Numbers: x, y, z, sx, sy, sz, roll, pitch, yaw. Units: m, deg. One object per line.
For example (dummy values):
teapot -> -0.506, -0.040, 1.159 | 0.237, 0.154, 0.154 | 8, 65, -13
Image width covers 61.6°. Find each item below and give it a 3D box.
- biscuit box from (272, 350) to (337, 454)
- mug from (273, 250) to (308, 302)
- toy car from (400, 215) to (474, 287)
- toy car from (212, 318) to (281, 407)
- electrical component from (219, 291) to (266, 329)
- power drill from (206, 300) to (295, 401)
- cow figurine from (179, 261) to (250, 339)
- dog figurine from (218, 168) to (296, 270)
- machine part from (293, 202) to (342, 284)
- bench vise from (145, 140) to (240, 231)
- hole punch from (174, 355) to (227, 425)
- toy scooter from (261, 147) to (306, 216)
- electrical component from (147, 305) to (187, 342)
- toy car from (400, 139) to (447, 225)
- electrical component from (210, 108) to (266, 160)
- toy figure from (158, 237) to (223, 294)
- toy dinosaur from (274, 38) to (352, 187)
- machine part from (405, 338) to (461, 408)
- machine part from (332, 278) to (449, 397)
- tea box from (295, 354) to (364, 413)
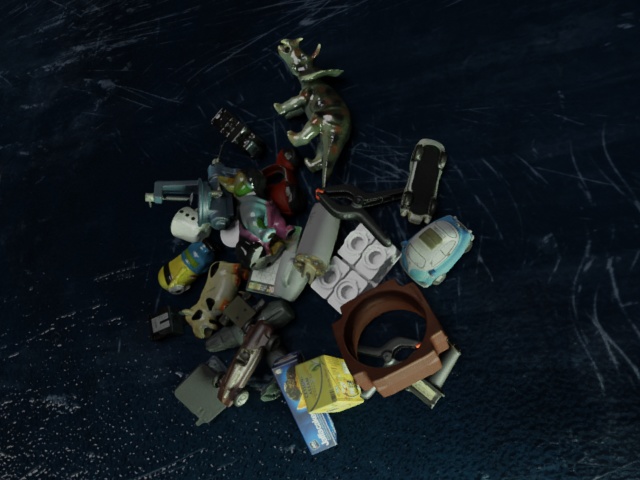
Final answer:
biscuit box -> -0.030, 0.336, 1.115 | 0.063, 0.059, 0.202 | -24, 95, 5
mug -> -0.065, 0.085, 1.228 | 0.081, 0.109, 0.107 | 20, 86, 6
toy car -> 0.238, 0.016, 1.120 | 0.161, 0.102, 0.109 | -43, 64, 9
toy car -> -0.165, 0.265, 1.167 | 0.089, 0.053, 0.202 | 31, 88, 28
electrical component -> -0.181, 0.160, 1.226 | 0.078, 0.045, 0.102 | 36, 80, 13
power drill -> -0.138, 0.259, 1.230 | 0.232, 0.086, 0.207 | -35, 57, 8
cow figurine -> -0.261, 0.144, 1.307 | 0.127, 0.085, 0.195 | 10, 76, 27
dog figurine -> -0.167, -0.060, 1.271 | 0.219, 0.108, 0.191 | 52, 126, 23
machine part -> -0.002, -0.004, 1.203 | 0.079, 0.079, 0.243 | -2, 46, 23
bench vise -> -0.307, -0.123, 1.332 | 0.241, 0.128, 0.223 | 0, 64, -14
hole punch -> -0.258, 0.345, 1.256 | 0.142, 0.092, 0.116 | -44, 92, 3
toy scooter -> -0.108, -0.136, 1.331 | 0.135, 0.075, 0.184 | -14, 66, 19
electrical component -> -0.375, 0.207, 1.359 | 0.119, 0.047, 0.075 | -20, 68, 19
toy car -> 0.227, -0.128, 1.178 | 0.073, 0.056, 0.201 | 16, 74, -3
electrical component -> -0.204, -0.268, 1.390 | 0.058, 0.114, 0.134 | -50, 61, 6
toy figure -> -0.332, 0.063, 1.367 | 0.180, 0.082, 0.089 | -45, 51, 10
toy dinosaur -> 0.008, -0.303, 1.314 | 0.192, 0.131, 0.405 | -30, 71, 13
machine part -> 0.236, 0.263, 1.084 | 0.084, 0.039, 0.139 | 31, 90, 36
machine part -> 0.140, 0.194, 1.084 | 0.201, 0.087, 0.202 | -29, 45, 4
tea box -> 0.022, 0.294, 1.091 | 0.068, 0.169, 0.098 | -25, 65, 15
